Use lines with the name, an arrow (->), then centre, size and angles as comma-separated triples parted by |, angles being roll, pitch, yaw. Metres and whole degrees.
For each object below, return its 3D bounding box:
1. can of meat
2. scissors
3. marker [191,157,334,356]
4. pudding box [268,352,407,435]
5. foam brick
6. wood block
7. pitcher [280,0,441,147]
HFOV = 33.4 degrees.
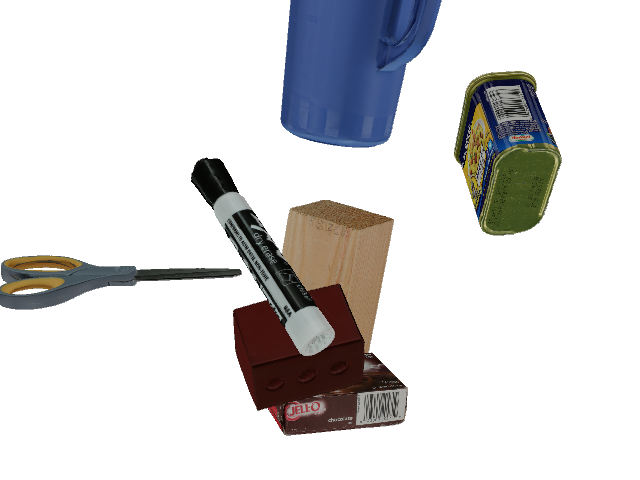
can of meat -> 0.146, -0.066, 0.835 | 0.057, 0.084, 0.102 | -4, -40, -7
scissors -> -0.174, 0.036, 0.870 | 0.202, 0.016, 0.096 | 4, 22, 12
marker -> -0.031, 0.004, 0.517 | 0.020, 0.121, 0.020 | -25, -31, -17
pudding box -> 0.009, 0.133, 0.940 | 0.113, 0.039, 0.090 | -1, 15, -17
foam brick -> -0.015, 0.071, 0.717 | 0.078, 0.051, 0.053 | -14, -38, -10
wood block -> 0.007, 0.068, 1.185 | 0.090, 0.206, 0.090 | 17, 17, 25
pitcher -> 0.037, -0.212, 0.987 | 0.145, 0.243, 0.149 | 9, 16, 3
